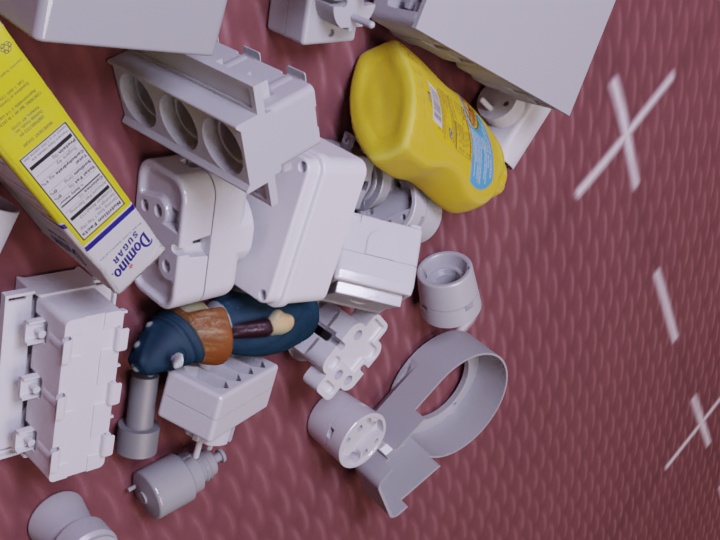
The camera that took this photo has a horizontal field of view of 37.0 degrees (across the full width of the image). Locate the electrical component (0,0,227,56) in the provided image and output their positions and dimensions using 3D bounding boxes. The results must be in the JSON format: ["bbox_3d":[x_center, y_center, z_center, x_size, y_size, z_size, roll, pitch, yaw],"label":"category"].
[{"bbox_3d":[-0.139,-0.155,0.551,0.109,0.109,0.056,-6,122,-46],"label":"electrical component"}]

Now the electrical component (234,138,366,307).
[{"bbox_3d":[-0.054,-0.039,0.753,0.057,0.078,0.113,-3,118,-50],"label":"electrical component"}]

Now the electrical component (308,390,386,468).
[{"bbox_3d":[-0.013,0.139,0.949,0.055,0.047,0.055,-28,134,-33],"label":"electrical component"}]

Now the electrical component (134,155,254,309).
[{"bbox_3d":[-0.111,-0.028,0.716,0.059,0.054,0.095,-15,126,-42],"label":"electrical component"}]

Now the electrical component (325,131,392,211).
[{"bbox_3d":[-0.010,-0.070,0.807,0.055,0.048,0.066,4,113,-41],"label":"electrical component"}]

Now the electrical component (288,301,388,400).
[{"bbox_3d":[-0.025,0.057,0.870,0.078,0.057,0.058,-51,142,-8],"label":"electrical component"}]

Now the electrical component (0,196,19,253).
[{"bbox_3d":[-0.239,-0.012,0.593,0.079,0.044,0.077,18,101,-52],"label":"electrical component"}]

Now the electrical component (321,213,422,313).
[{"bbox_3d":[0.000,0.000,0.817,0.062,0.096,0.061,13,75,-14],"label":"electrical component"}]

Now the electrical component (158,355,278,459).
[{"bbox_3d":[-0.109,0.105,0.798,0.083,0.047,0.075,-25,136,-63],"label":"electrical component"}]

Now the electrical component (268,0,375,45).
[{"bbox_3d":[-0.015,-0.178,0.697,0.047,0.077,0.065,-16,126,-41],"label":"electrical component"}]

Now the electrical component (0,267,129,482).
[{"bbox_3d":[-0.190,0.068,0.690,0.079,0.063,0.121,-12,124,-43],"label":"electrical component"}]

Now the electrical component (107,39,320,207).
[{"bbox_3d":[-0.085,-0.099,0.639,0.063,0.121,0.078,-35,137,-31],"label":"electrical component"}]

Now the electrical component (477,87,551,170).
[{"bbox_3d":[0.124,-0.135,0.910,0.077,0.043,0.079,-58,142,1],"label":"electrical component"}]

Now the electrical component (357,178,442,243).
[{"bbox_3d":[0.033,-0.048,0.863,0.047,0.055,0.055,15,104,-55],"label":"electrical component"}]

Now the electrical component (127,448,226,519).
[{"bbox_3d":[-0.138,0.160,0.830,0.078,0.040,0.040,-25,132,-36],"label":"electrical component"}]

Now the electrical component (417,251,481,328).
[{"bbox_3d":[0.078,0.016,0.959,0.055,0.055,0.047,-36,134,-25],"label":"electrical component"}]

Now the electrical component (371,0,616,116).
[{"bbox_3d":[0.102,-0.199,0.802,0.186,0.060,0.105,17,96,-44],"label":"electrical component"}]

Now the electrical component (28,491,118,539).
[{"bbox_3d":[-0.204,0.191,0.768,0.045,0.055,0.045,-28,134,-33],"label":"electrical component"}]
